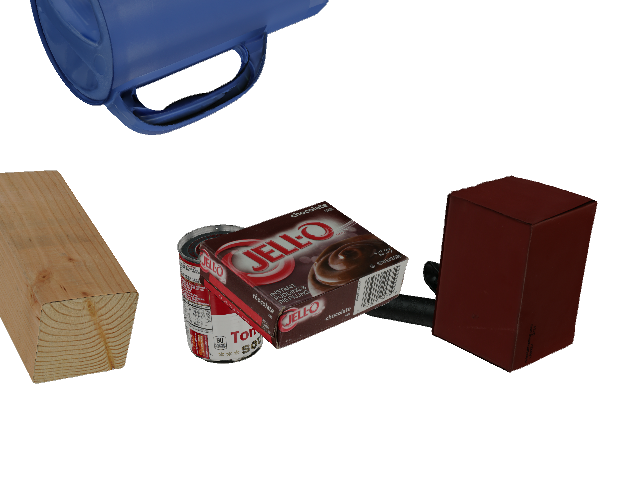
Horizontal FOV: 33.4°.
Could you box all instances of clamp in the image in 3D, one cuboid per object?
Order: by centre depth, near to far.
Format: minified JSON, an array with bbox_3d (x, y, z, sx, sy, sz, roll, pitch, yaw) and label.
[{"bbox_3d":[0.135,0.065,1.013,0.172,0.039,0.120,21,34,26],"label":"clamp"}]

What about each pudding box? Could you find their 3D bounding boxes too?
[{"bbox_3d":[-0.012,0.020,0.721,0.113,0.039,0.090,-18,40,-37],"label":"pudding box"}]

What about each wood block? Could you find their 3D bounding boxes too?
[{"bbox_3d":[-0.256,0.027,0.999,0.090,0.091,0.206,-7,38,-34],"label":"wood block"}]

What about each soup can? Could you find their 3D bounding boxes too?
[{"bbox_3d":[-0.086,0.047,0.923,0.068,0.102,0.068,-2,27,1],"label":"soup can"}]

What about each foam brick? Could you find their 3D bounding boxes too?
[{"bbox_3d":[0.092,0.014,0.515,0.052,0.078,0.051,-16,30,-40],"label":"foam brick"}]

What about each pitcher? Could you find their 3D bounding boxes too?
[{"bbox_3d":[-0.105,-0.201,0.894,0.242,0.149,0.145,-25,44,-31],"label":"pitcher"}]
